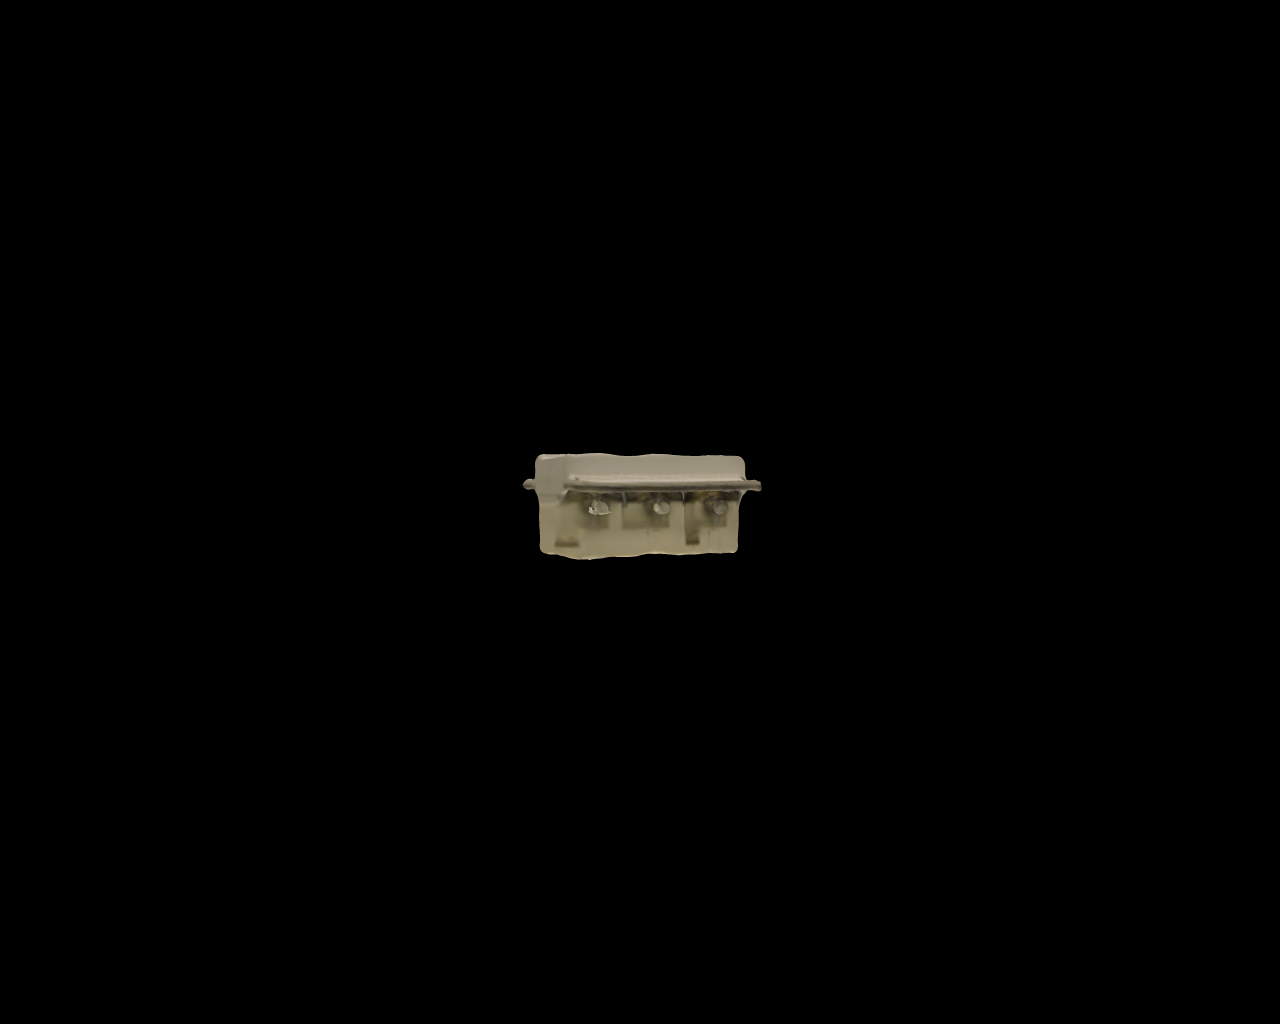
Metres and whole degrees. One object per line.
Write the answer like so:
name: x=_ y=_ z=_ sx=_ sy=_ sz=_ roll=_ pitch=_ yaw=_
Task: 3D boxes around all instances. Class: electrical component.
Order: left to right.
electrical component: x=0.001 y=-0.003 z=0.650 sx=0.121 sy=0.063 sz=0.078 roll=0 pitch=0 yaw=-28
